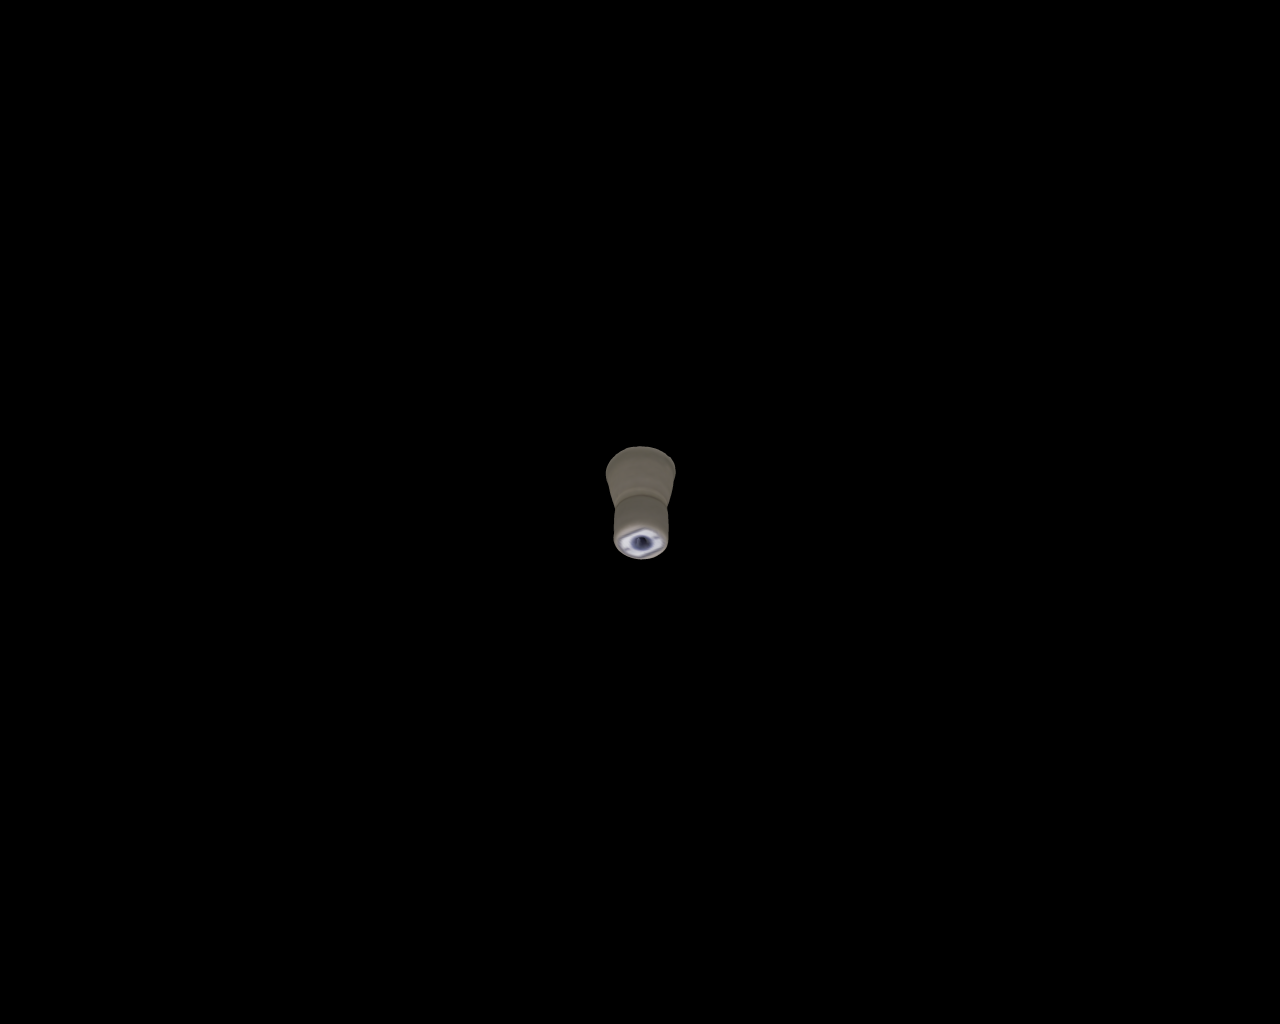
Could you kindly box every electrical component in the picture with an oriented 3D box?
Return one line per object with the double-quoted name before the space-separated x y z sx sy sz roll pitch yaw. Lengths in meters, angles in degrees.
"electrical component" 0.001 -0.003 0.650 0.044 0.065 0.044 0 -43 0
